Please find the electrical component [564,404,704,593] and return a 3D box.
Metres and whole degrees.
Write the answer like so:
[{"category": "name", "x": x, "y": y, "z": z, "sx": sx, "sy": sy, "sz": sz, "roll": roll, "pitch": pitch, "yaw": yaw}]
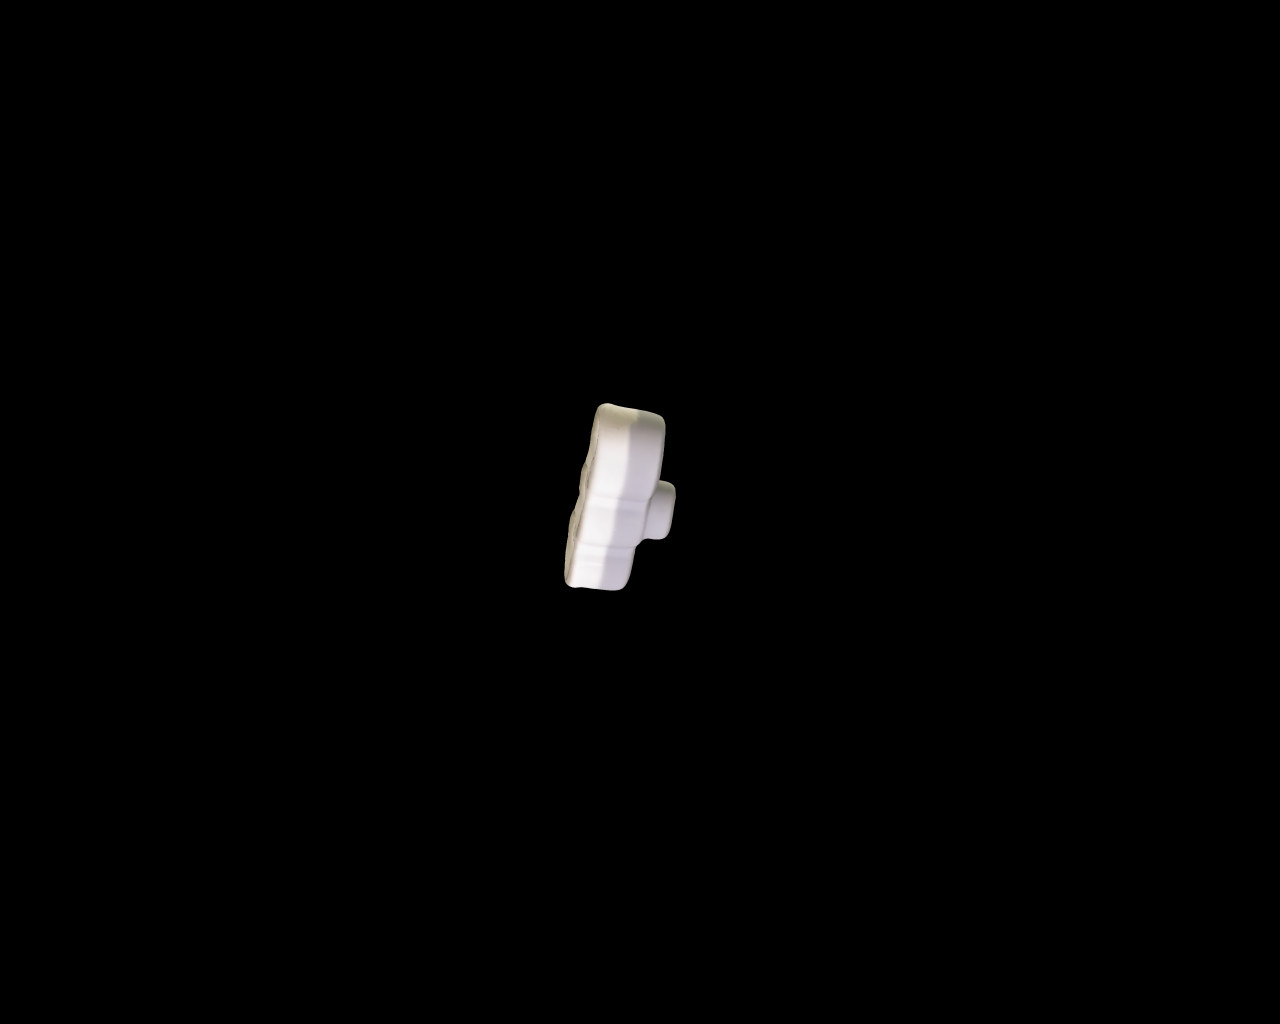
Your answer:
[{"category": "electrical component", "x": 0.001, "y": -0.003, "z": 0.650, "sx": 0.074, "sy": 0.052, "sz": 0.138, "roll": 8, "pitch": -43, "yaw": -8}]
